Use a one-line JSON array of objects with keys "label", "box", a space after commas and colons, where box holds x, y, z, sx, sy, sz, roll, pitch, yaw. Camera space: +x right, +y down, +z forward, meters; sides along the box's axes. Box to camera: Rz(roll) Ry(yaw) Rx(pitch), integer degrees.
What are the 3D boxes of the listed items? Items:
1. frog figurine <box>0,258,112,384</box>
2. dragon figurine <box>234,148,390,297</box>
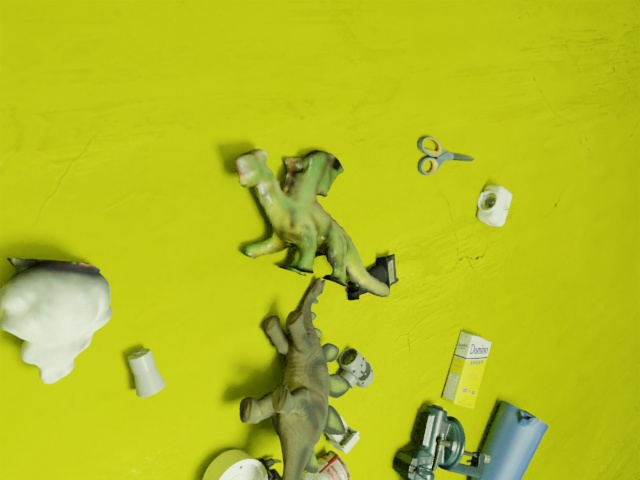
[{"label": "frog figurine", "box": [-0.343, 0.106, 0.666, 0.137, 0.122, 0.161, 16, 74, -58]}, {"label": "dragon figurine", "box": [0.003, -0.047, 0.937, 0.407, 0.122, 0.245, 20, 75, -39]}]
